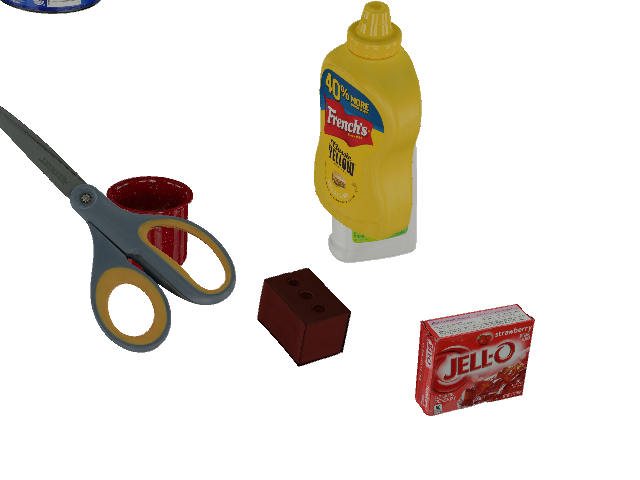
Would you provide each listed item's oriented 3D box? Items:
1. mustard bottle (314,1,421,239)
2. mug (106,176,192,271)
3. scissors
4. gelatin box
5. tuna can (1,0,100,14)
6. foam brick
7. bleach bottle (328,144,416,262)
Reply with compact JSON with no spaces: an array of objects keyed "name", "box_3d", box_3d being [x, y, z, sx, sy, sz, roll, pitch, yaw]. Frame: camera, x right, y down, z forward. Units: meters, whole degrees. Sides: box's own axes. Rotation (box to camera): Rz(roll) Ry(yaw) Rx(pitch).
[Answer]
[{"name":"mustard bottle","box_3d":[0.038,-0.099,0.842,0.058,0.192,0.096,-23,47,-28]},{"name":"mug","box_3d":[-0.194,-0.020,1.180,0.093,0.081,0.117,-15,33,-32]},{"name":"scissors","box_3d":[-0.148,-0.005,0.656,0.202,0.096,0.016,28,-16,9]},{"name":"gelatin box","box_3d":[0.120,0.094,0.839,0.089,0.073,0.030,-9,30,-20]},{"name":"tuna can","box_3d":[-0.202,-0.201,0.794,0.086,0.034,0.086,6,36,-4]},{"name":"foam brick","box_3d":[-0.016,0.071,1.005,0.052,0.051,0.078,-15,40,-31]},{"name":"bleach bottle","box_3d":[0.054,-0.104,1.170,0.102,0.251,0.068,-8,25,-10]}]
